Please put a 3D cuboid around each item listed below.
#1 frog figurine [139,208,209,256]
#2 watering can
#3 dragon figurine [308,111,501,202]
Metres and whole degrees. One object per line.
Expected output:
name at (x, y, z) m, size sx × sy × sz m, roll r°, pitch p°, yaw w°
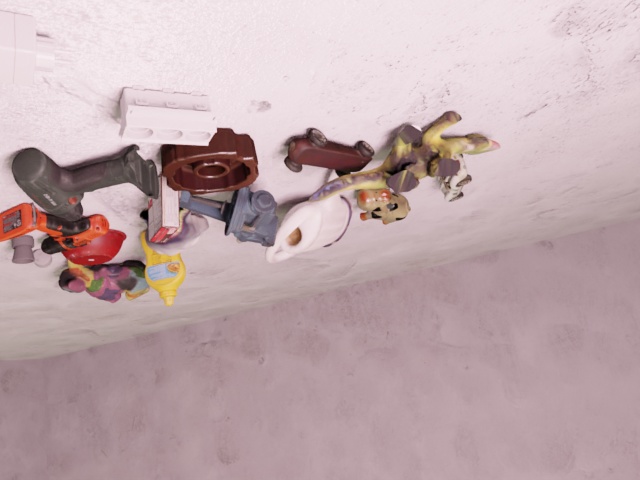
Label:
frog figurine at (-0.315, -0.012, 1.169) m, size 0.138 × 0.125 × 0.156 m, roll -30°, pitch 153°, yaw -4°
watering can at (0.004, -0.061, 1.220) m, size 0.342 × 0.105 × 0.226 m, roll -48°, pitch 162°, yaw 30°
dragon figurine at (0.176, -0.144, 1.058) m, size 0.410 × 0.123 × 0.242 m, roll -19°, pitch 174°, yaw 3°
